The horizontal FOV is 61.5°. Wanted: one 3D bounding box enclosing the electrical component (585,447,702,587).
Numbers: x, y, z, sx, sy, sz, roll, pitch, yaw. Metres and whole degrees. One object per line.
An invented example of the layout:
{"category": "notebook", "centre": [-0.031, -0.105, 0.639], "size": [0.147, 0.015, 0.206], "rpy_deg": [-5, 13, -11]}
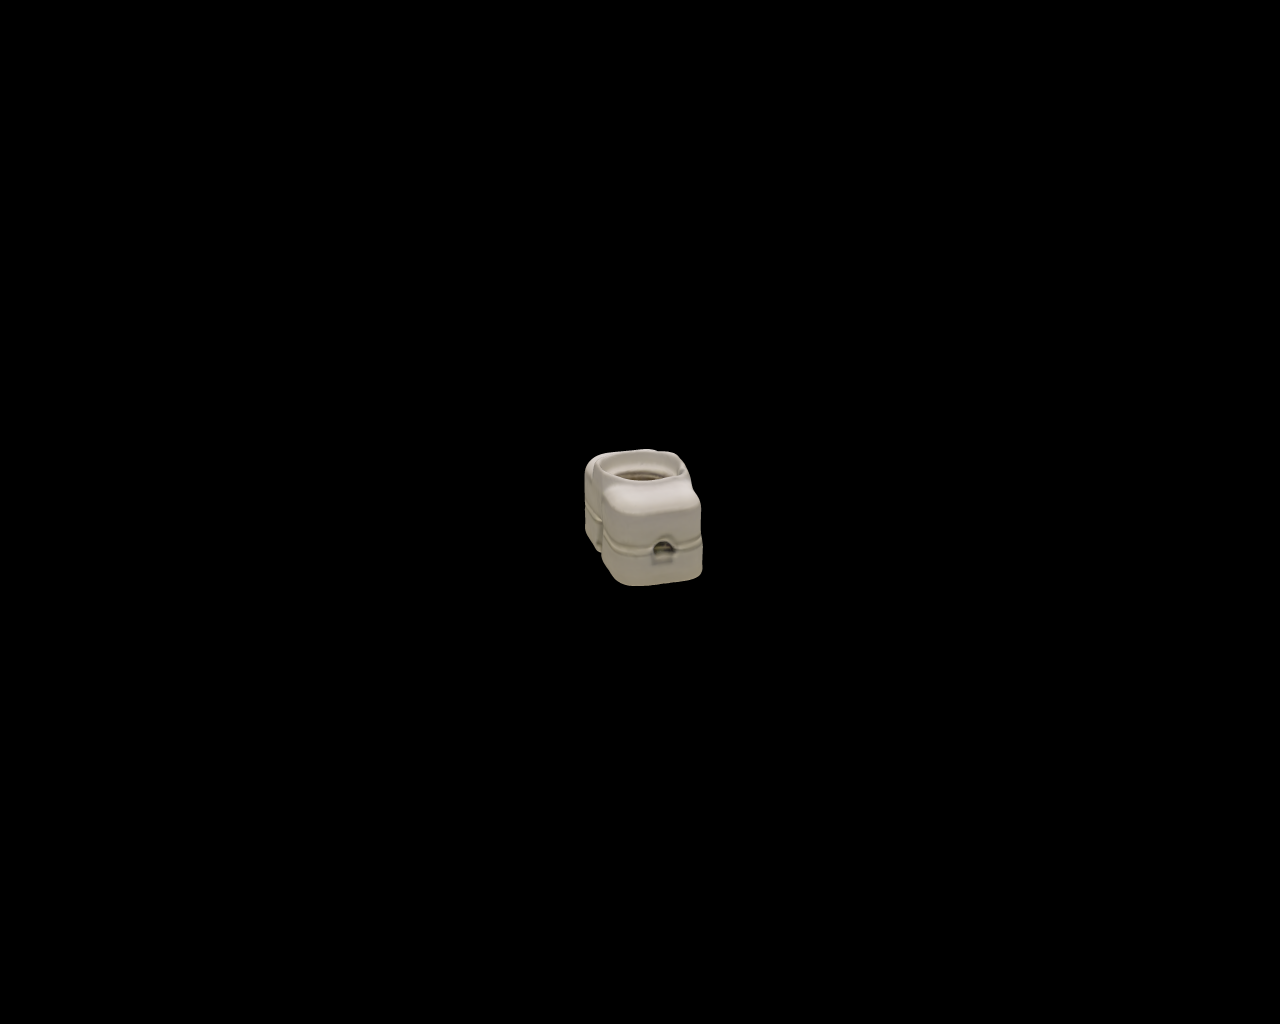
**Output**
{"category": "electrical component", "centre": [0.001, -0.003, 0.650], "size": [0.054, 0.059, 0.095], "rpy_deg": [-6, 23, -14]}
